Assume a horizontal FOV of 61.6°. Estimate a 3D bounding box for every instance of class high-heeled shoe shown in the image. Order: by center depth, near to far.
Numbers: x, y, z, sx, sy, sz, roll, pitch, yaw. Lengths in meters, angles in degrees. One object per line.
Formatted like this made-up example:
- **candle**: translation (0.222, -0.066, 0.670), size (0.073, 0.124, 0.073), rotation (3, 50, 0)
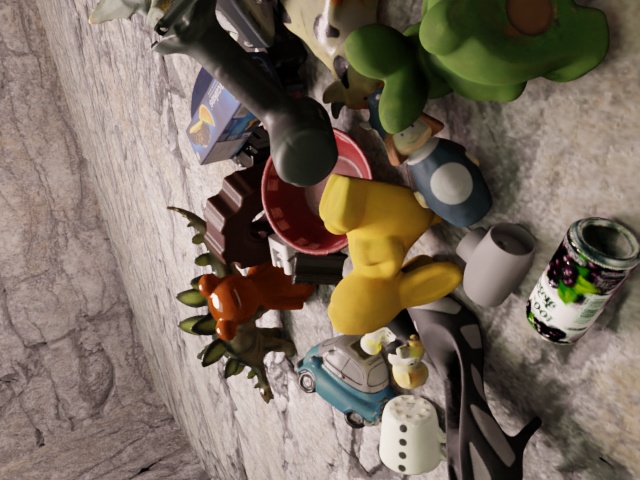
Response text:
- **high-heeled shoe**: translation (0.129, 0.156, 0.582), size (0.249, 0.145, 0.086), rotation (49, 146, 28)

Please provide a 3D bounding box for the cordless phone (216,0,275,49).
- **cordless phone**: translation (-0.065, -0.322, 0.590), size (0.089, 0.184, 0.146), rotation (32, -178, 18)

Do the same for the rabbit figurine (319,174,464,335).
- **rabbit figurine**: translation (0.065, 0.021, 0.587), size (0.122, 0.162, 0.173), rotation (-158, 80, -73)

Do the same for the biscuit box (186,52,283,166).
- **biscuit box**: translation (-0.122, -0.173, 0.731), size (0.202, 0.059, 0.063), rotation (-34, 77, 56)

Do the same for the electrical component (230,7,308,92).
- **electrical component**: translation (-0.074, -0.244, 0.739), size (0.134, 0.058, 0.115), rotation (62, 154, 10)

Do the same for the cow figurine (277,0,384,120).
- **cow figurine**: translation (0.019, -0.217, 0.568), size (0.195, 0.085, 0.127), rotation (53, 151, 32)

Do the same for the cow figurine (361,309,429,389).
- **cow figurine**: translation (0.093, 0.105, 0.695), size (0.167, 0.068, 0.098), rotation (52, 143, 25)

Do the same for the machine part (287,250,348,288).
- **machine part**: translation (-0.002, -0.002, 0.738), size (0.039, 0.084, 0.139), rotation (83, -169, -67)

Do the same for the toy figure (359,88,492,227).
- **toy figure**: translation (0.102, -0.080, 0.506), size (0.154, 0.064, 0.058), rotation (46, 163, -15)

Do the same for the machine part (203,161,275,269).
- **machine part**: translation (-0.089, -0.035, 0.801), size (0.056, 0.179, 0.179), rotation (47, 146, 31)

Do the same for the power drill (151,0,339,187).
- **power drill**: translation (-0.066, -0.154, 0.537), size (0.207, 0.086, 0.232), rotation (48, -167, -32)

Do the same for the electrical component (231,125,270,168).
- **electrical component**: translation (-0.103, -0.148, 0.845), size (0.119, 0.075, 0.047), rotation (48, 146, 38)

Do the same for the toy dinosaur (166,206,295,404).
- **toy dinosaur**: translation (-0.164, 0.131, 1.018), size (0.105, 0.198, 0.470), rotation (19, 128, 51)

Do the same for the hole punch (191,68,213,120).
- **hole punch**: translation (-0.163, -0.241, 0.867), size (0.142, 0.092, 0.115), rotation (7, 113, 62)

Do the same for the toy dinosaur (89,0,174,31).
- **toy dinosaur**: translation (-0.255, -0.477, 0.820), size (0.404, 0.131, 0.192), rotation (-52, 33, 43)

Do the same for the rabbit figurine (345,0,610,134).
- **rabbit figurine**: translation (0.107, -0.146, 0.426), size (0.121, 0.159, 0.170), rotation (60, 168, -7)

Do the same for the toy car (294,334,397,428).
- **toy car**: translation (0.045, 0.197, 0.807), size (0.162, 0.109, 0.102), rotation (34, 121, 34)

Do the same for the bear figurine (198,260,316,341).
- **bear figurine**: translation (-0.105, 0.085, 0.883), size (0.120, 0.196, 0.132), rotation (62, 153, 4)
